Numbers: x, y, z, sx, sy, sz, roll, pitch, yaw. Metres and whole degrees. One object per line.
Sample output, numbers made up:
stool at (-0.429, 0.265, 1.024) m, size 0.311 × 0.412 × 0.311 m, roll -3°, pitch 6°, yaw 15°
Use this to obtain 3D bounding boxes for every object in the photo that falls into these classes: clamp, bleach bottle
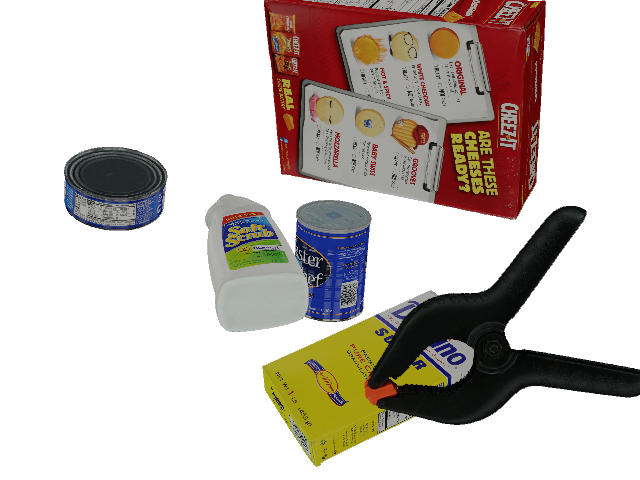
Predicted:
clamp at (0.113, 0.070, 0.645) m, size 0.171 × 0.120 × 0.039 m, roll -31°, pitch -7°, yaw 6°
bleach bottle at (-0.090, 0.011, 1.210) m, size 0.102 × 0.068 × 0.251 m, roll -6°, pitch 27°, yaw -14°

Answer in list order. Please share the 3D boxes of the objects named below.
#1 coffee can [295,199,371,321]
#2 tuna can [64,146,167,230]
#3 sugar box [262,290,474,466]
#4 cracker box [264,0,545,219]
coffee can at (0.014, 0.027, 1.478) m, size 0.103 × 0.140 × 0.103 m, roll 3°, pitch 24°, yaw -1°
tuna can at (-0.174, -0.044, 0.905) m, size 0.086 × 0.034 × 0.086 m, roll 7°, pitch 33°, yaw -5°
sugar box at (0.048, 0.116, 0.927) m, size 0.176 × 0.048 × 0.093 m, roll -25°, pitch 52°, yaw -16°
cracker box at (0.068, -0.119, 0.864) m, size 0.214 × 0.164 × 0.072 m, roll 12°, pitch 38°, yaw 23°
